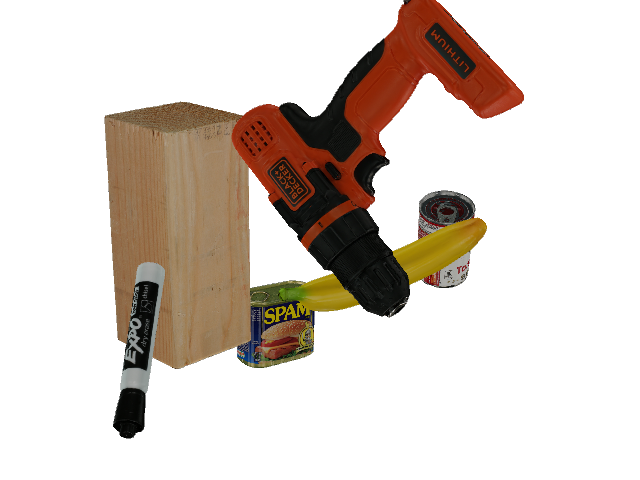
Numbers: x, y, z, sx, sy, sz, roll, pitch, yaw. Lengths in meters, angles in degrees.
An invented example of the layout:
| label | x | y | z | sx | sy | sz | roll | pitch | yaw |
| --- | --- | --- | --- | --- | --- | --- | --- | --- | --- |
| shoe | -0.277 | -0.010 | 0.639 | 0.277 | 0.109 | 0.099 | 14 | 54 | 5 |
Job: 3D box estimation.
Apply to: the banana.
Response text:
| label | x | y | z | sx | sy | sz | roll | pitch | yaw |
| --- | --- | --- | --- | --- | --- | --- | --- | --- | --- |
| banana | 0.062 | 0.028 | 0.982 | 0.198 | 0.037 | 0.069 | -22 | -8 | 9 |

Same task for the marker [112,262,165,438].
| label | x | y | z | sx | sy | sz | roll | pitch | yaw |
| --- | --- | --- | --- | --- | --- | --- | --- | --- | --- |
| marker | -0.114 | 0.068 | 0.674 | 0.020 | 0.121 | 0.020 | 1 | -36 | 1 |

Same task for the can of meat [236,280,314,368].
| label | x | y | z | sx | sy | sz | roll | pitch | yaw |
| --- | --- | --- | --- | --- | --- | --- | --- | --- | --- |
| can of meat | -0.054 | 0.101 | 1.292 | 0.101 | 0.084 | 0.058 | -10 | 18 | -36 |

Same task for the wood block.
| label | x | y | z | sx | sy | sz | roll | pitch | yaw |
| --- | --- | --- | --- | --- | --- | --- | --- | --- | --- |
| wood block | -0.122 | -0.008 | 0.928 | 0.091 | 0.206 | 0.090 | 19 | 26 | 41 |

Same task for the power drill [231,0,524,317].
| label | x | y | z | sx | sy | sz | roll | pitch | yaw |
| --- | --- | --- | --- | --- | --- | --- | --- | --- | --- |
| power drill | 0.049 | -0.065 | 0.752 | 0.188 | 0.184 | 0.057 | -42 | -13 | 14 |

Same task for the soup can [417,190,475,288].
| label | x | y | z | sx | sy | sz | roll | pitch | yaw |
| --- | --- | --- | --- | --- | --- | --- | --- | --- | --- |
| soup can | 0.152 | 0.000 | 1.311 | 0.068 | 0.102 | 0.068 | 0 | 37 | 0 |
